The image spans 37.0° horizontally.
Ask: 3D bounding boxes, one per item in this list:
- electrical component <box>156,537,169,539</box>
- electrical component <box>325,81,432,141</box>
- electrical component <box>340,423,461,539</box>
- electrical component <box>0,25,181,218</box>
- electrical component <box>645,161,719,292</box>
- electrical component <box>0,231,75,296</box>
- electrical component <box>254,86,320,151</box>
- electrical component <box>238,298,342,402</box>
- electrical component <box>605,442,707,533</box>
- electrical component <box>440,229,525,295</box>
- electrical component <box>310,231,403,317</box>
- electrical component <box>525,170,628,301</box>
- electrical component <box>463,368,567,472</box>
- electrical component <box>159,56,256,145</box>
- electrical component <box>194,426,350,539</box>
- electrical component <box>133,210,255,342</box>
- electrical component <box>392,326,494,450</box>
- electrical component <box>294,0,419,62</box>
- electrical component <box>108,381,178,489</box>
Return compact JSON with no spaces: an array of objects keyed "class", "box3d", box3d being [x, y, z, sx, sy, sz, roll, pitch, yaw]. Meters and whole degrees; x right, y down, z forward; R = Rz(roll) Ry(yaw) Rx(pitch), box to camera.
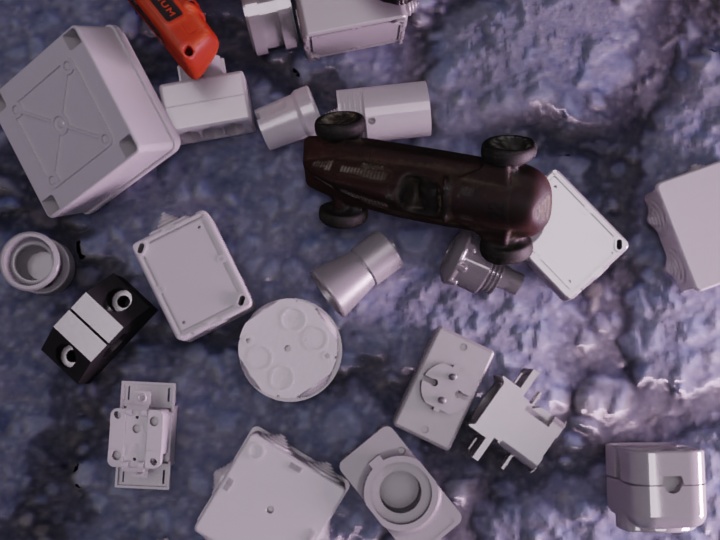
[{"class":"electrical component","box3d":[-0.206,0.266,0.793,0.150,0.061,0.089,-17,85,-2]},{"class":"electrical component","box3d":[0.013,-0.122,0.843,0.081,0.043,0.043,-6,85,-1]},{"class":"electrical component","box3d":[0.030,0.165,0.809,0.050,0.055,0.089,-39,86,-4]},{"class":"electrical component","box3d":[-0.207,-0.111,0.811,0.109,0.056,0.108,-31,85,28]},{"class":"electrical component","box3d":[0.279,-0.036,0.835,0.100,0.048,0.099,-20,85,-3]},{"class":"electrical component","box3d":[-0.245,-0.004,0.822,0.045,0.055,0.045,0,84,-1]},{"class":"electrical component","box3d":[-0.055,-0.118,0.844,0.046,0.040,0.040,-21,85,3]},{"class":"electrical component","box3d":[-0.054,0.060,0.820,0.080,0.051,0.080,0,84,-1]},{"class":"electrical component","box3d":[0.217,0.160,0.792,0.054,0.095,0.059,-1,84,-1]},{"class":"electrical component","box3d":[0.096,-0.001,0.833,0.062,0.048,0.048,25,85,-5]},{"class":"electrical component","box3d":[0.000,0.000,0.833,0.065,0.044,0.044,-36,86,-9]},{"class":"electrical component","box3d":[0.149,-0.030,0.826,0.062,0.061,0.096,-43,83,2]},{"class":"electrical component","box3d":[0.118,0.117,0.823,0.064,0.042,0.081,36,86,-1]},{"class":"electrical component","box3d":[-0.122,-0.144,0.841,0.066,0.047,0.076,-10,85,-2]},{"class":"electrical component","box3d":[-0.066,0.178,0.810,0.100,0.048,0.099,31,85,2]},{"class":"electrical component","box3d":[-0.128,0.000,0.820,0.062,0.061,0.096,-27,86,-4]},{"class":"electrical component","box3d":[0.063,0.089,0.807,0.047,0.075,0.083,26,85,2]},{"class":"electrical component","box3d":[-0.003,-0.209,0.842,0.096,0.061,0.061,-11,85,-2]},{"class":"electrical component","box3d":[-0.163,0.124,0.807,0.042,0.064,0.081,2,85,0]}]
